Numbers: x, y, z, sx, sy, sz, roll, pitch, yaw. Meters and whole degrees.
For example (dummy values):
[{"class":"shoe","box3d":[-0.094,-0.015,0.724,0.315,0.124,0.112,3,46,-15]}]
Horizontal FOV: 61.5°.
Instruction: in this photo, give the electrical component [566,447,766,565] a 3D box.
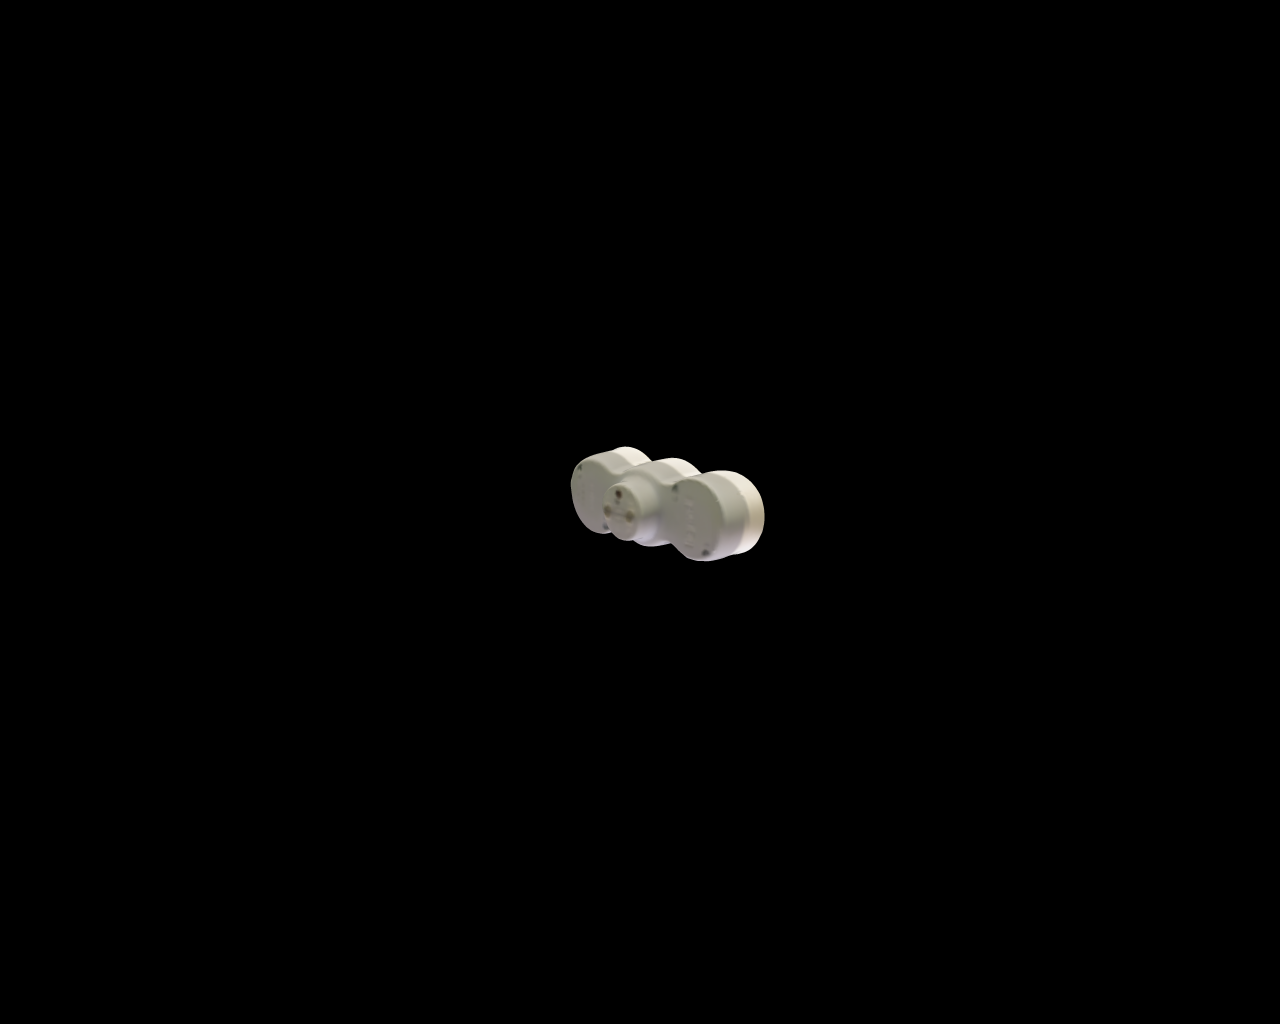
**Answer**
[{"class":"electrical component","box3d":[0.001,-0.003,0.650,0.074,0.052,0.138,-14,20,-42]}]
